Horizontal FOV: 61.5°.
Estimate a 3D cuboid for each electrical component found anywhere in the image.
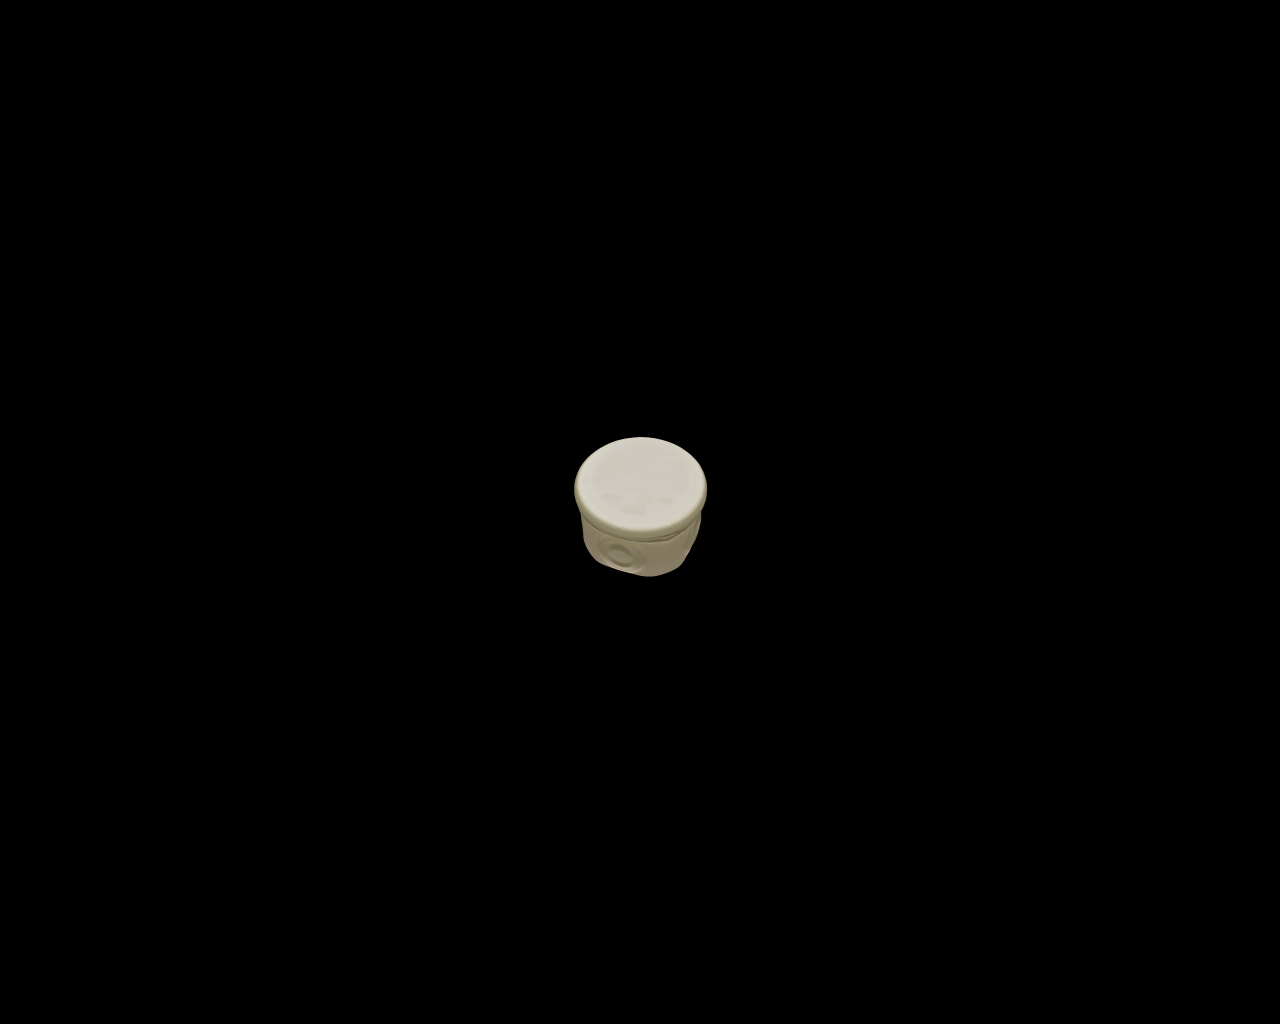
[{"bbox_3d":[0.001,-0.003,0.650,0.080,0.080,0.050,0,-41,0],"label":"electrical component"}]
